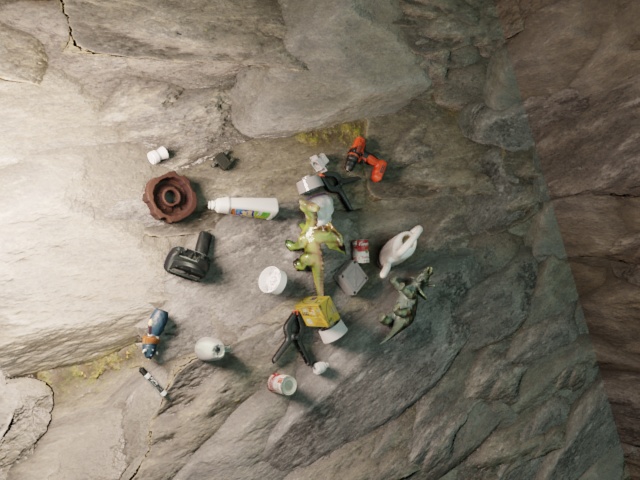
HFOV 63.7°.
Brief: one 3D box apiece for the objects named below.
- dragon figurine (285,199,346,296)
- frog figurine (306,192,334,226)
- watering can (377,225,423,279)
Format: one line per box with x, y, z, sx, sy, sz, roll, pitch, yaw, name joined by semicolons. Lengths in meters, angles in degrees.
0.002;0.035;1.954;0.124;0.240;0.409;-28;96;-40;dragon figurine
0.006;-0.103;2.053;0.138;0.121;0.160;-12;78;-57;frog figurine
0.312;0.064;2.179;0.104;0.220;0.353;45;59;0;watering can
